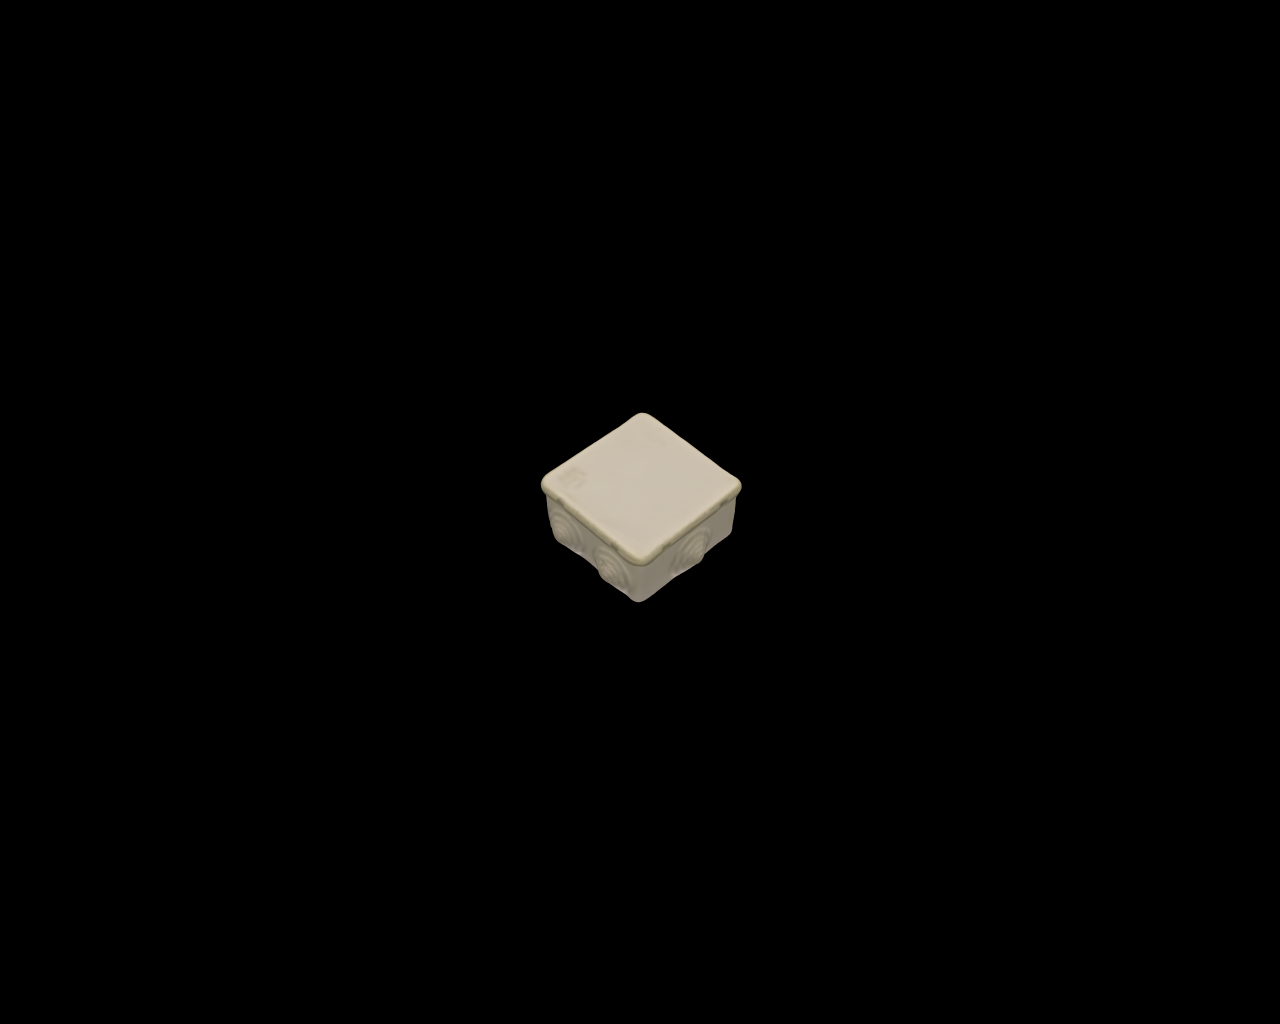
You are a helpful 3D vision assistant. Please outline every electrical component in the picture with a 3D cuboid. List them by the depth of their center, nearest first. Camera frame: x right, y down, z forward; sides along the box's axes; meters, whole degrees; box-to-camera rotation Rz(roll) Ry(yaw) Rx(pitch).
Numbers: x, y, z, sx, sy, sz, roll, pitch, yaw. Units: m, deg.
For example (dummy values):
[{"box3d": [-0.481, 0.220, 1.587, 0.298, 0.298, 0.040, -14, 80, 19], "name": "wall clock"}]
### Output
[{"box3d": [0.001, -0.003, 0.650, 0.100, 0.048, 0.100, -36, 58, -27], "name": "electrical component"}]
